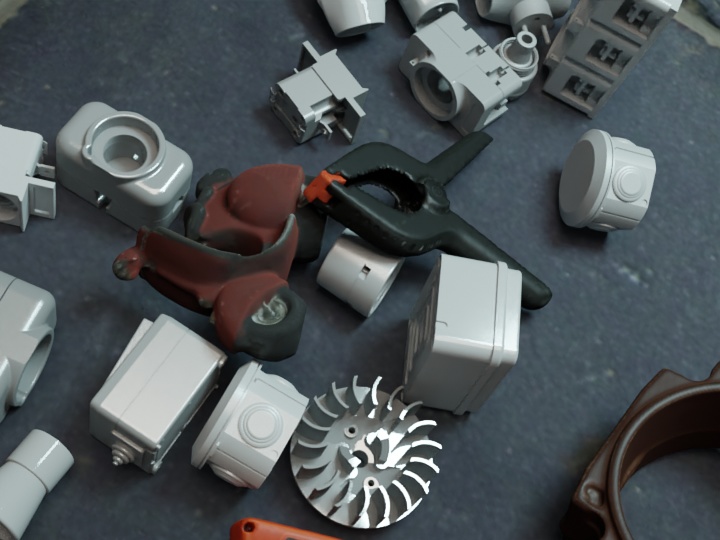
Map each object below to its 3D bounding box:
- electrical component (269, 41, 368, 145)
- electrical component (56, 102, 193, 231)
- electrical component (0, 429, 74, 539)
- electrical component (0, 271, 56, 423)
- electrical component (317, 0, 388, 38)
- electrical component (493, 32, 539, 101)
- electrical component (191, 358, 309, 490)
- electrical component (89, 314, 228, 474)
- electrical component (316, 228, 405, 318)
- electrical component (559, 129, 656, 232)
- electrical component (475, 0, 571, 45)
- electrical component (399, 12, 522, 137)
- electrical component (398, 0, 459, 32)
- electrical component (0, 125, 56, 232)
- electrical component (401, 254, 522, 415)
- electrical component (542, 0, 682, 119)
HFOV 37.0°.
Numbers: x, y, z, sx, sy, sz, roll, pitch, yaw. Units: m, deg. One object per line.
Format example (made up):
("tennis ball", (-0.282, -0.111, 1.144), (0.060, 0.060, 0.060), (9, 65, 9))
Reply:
("electrical component", (-0.035, -0.138, 0.868), (0.064, 0.042, 0.081), (-30, 73, -24))
("electrical component", (-0.173, -0.077, 0.791), (0.095, 0.059, 0.053), (31, 60, 2))
("electrical component", (-0.214, 0.134, 0.684), (0.044, 0.044, 0.065), (34, 56, 4))
("electrical component", (-0.242, 0.053, 0.710), (0.059, 0.053, 0.095), (23, 60, -2))
("electrical component", (0.000, -0.244, 0.926), (0.079, 0.044, 0.077), (-18, 95, -56))
("electrical component", (0.132, -0.178, 0.920), (0.043, 0.062, 0.043), (6, 62, -11))
("electrical component", (-0.074, 0.103, 0.713), (0.051, 0.080, 0.080), (31, 60, -3))
("electrical component", (-0.142, 0.085, 0.714), (0.061, 0.061, 0.096), (33, 60, 4))
("electrical component", (0.000, 0.000, 0.800), (0.047, 0.055, 0.055), (31, 60, 7))
("electrical component", (0.199, -0.070, 0.873), (0.051, 0.080, 0.080), (13, 61, -14))
("electrical component", (0.150, -0.234, 0.964), (0.077, 0.044, 0.079), (-4, 65, -16))
("electrical component", (0.081, -0.162, 0.906), (0.056, 0.050, 0.089), (-36, 77, -27))
("electrical component", (0.067, -0.256, 0.953), (0.079, 0.044, 0.077), (-18, 69, -22))
("electrical component", (-0.258, -0.069, 0.776), (0.081, 0.042, 0.063), (13, 57, -9))
("electrical component", (0.070, 0.048, 0.759), (0.057, 0.113, 0.078), (10, 61, -5))
("electrical component", (0.215, -0.213, 0.909), (0.062, 0.150, 0.089), (28, 60, -1))
